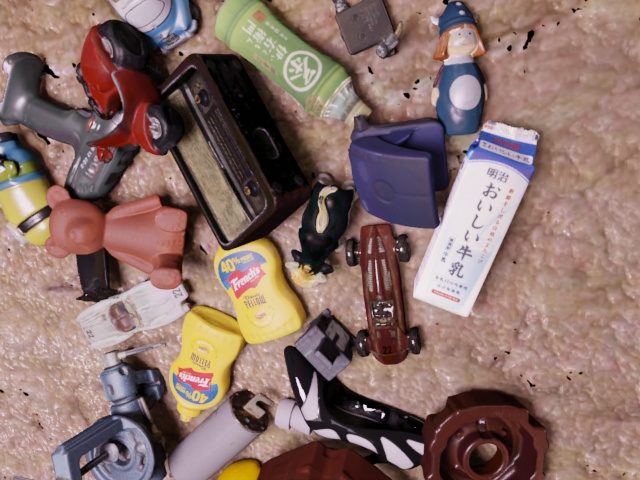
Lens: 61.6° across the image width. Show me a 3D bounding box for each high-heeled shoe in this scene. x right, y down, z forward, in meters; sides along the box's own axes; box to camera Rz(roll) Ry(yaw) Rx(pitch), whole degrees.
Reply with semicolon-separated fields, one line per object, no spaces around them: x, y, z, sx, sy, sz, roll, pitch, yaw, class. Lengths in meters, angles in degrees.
0.061;0.234;0.774;0.145;0.086;0.248;-29;102;17;high-heeled shoe

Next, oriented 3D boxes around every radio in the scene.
-0.117;-0.115;0.689;0.131;0.073;0.229;-31;87;41;radio

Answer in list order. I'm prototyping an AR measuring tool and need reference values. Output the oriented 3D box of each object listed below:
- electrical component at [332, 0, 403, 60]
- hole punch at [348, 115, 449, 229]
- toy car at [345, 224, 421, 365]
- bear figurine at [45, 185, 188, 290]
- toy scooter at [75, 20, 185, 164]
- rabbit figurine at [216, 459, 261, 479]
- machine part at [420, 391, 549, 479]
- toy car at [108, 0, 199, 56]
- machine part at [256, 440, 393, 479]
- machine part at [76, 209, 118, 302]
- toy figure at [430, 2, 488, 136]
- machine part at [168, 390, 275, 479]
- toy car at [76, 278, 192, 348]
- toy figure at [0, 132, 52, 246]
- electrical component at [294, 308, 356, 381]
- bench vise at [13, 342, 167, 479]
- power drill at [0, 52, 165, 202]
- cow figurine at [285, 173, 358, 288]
0.059;-0.268;0.653;0.078;0.045;0.102;-14;101;16;electrical component
0.095;-0.076;0.653;0.116;0.092;0.142;-3;133;18;hole punch
0.087;0.079;0.739;0.089;0.053;0.202;-3;105;18;toy car
-0.286;-0.010;0.745;0.196;0.132;0.120;8;101;-16;bear figurine
-0.256;-0.172;0.678;0.135;0.075;0.184;-30;85;29;toy scooter
-0.141;0.442;0.866;0.162;0.122;0.173;5;84;-5;rabbit figurine
0.222;0.291;0.738;0.179;0.056;0.179;-1;101;-5;machine part
-0.232;-0.322;0.682;0.109;0.103;0.161;-22;97;19;toy car
0.014;0.393;0.792;0.201;0.087;0.201;43;126;-14;machine part
-0.343;0.025;0.821;0.084;0.039;0.139;-9;78;12;machine part
0.167;-0.204;0.639;0.058;0.064;0.154;18;117;57;toy figure
-0.163;0.317;0.852;0.079;0.079;0.243;44;111;-1;machine part
-0.290;0.111;0.838;0.202;0.056;0.073;-23;98;19;toy car
-0.448;-0.075;0.815;0.089;0.082;0.180;-14;99;19;toy figure
0.007;0.151;0.742;0.075;0.119;0.048;44;110;-4;electrical component
-0.306;0.280;0.785;0.129;0.240;0.223;-6;94;17;bench vise
-0.344;-0.185;0.766;0.207;0.086;0.232;29;111;-3;power drill
0.000;-0.001;0.714;0.068;0.098;0.167;17;108;2;cow figurine
